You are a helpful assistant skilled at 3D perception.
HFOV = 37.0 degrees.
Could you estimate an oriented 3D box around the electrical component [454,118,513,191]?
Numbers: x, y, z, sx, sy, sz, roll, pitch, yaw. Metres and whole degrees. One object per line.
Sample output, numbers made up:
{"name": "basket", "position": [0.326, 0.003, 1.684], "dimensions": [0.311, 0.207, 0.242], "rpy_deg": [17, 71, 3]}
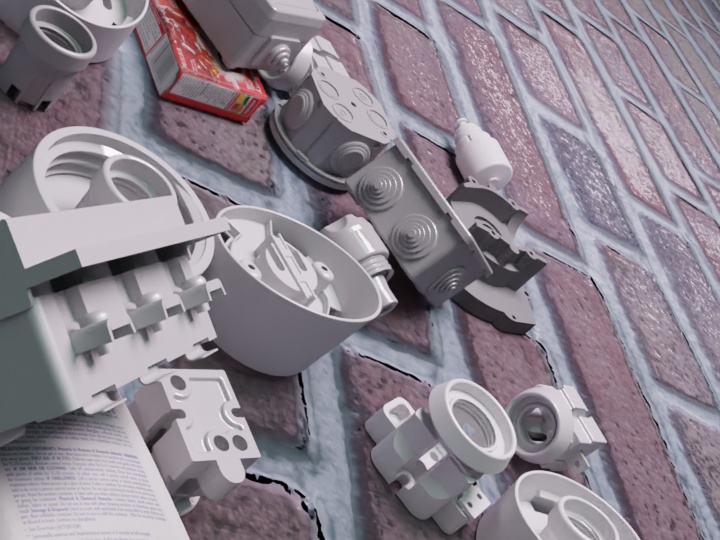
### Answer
{"name": "electrical component", "position": [0.101, -0.099, 0.923], "dimensions": [0.040, 0.040, 0.078], "rpy_deg": [15, 41, -41]}

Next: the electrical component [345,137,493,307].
{"name": "electrical component", "position": [0.039, -0.028, 0.718], "dimensions": [0.099, 0.048, 0.100], "rpy_deg": [57, 4, 21]}

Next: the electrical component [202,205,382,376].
{"name": "electrical component", "position": [-0.044, 0.007, 0.583], "dimensions": [0.099, 0.064, 0.099], "rpy_deg": [32, 32, -22]}

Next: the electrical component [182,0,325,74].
{"name": "electrical component", "position": [-0.070, -0.179, 0.724], "dimensions": [0.096, 0.061, 0.062], "rpy_deg": [55, 29, 16]}

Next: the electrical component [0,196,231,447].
{"name": "electrical component", "position": [-0.096, 0.014, 0.371], "dimensions": [0.121, 0.079, 0.063], "rpy_deg": [-28, 98, -75]}

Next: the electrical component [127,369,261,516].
{"name": "electrical component", "position": [-0.080, 0.076, 0.460], "dimensions": [0.048, 0.055, 0.066], "rpy_deg": [7, 47, -47]}

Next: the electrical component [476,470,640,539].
{"name": "electrical component", "position": [0.113, 0.165, 0.608], "dimensions": [0.099, 0.064, 0.099], "rpy_deg": [26, 24, -12]}

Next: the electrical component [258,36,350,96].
{"name": "electrical component", "position": [-0.044, -0.153, 0.805], "dimensions": [0.055, 0.048, 0.066], "rpy_deg": [16, 40, -52]}

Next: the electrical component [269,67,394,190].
{"name": "electrical component", "position": [-0.020, -0.100, 0.762], "dimensions": [0.080, 0.051, 0.080], "rpy_deg": [31, 32, -23]}

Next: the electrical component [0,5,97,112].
{"name": "electrical component", "position": [-0.174, -0.115, 0.593], "dimensions": [0.040, 0.046, 0.040], "rpy_deg": [31, 32, -23]}

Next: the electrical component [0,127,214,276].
{"name": "electrical component", "position": [-0.122, -0.022, 0.526], "dimensions": [0.108, 0.060, 0.108], "rpy_deg": [31, 32, -23]}

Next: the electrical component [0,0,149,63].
{"name": "electrical component", "position": [-0.183, -0.174, 0.663], "dimensions": [0.099, 0.064, 0.099], "rpy_deg": [28, 46, -34]}

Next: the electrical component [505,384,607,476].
{"name": "electrical component", "position": [0.123, 0.101, 0.695], "dimensions": [0.055, 0.048, 0.066], "rpy_deg": [16, 40, -52]}

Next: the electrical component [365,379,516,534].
{"name": "electrical component", "position": [0.048, 0.097, 0.593], "dimensions": [0.078, 0.057, 0.058], "rpy_deg": [52, 30, 12]}

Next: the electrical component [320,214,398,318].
{"name": "electrical component", "position": [0.000, 0.000, 0.669], "dimensions": [0.043, 0.043, 0.062], "rpy_deg": [-6, 58, -54]}
